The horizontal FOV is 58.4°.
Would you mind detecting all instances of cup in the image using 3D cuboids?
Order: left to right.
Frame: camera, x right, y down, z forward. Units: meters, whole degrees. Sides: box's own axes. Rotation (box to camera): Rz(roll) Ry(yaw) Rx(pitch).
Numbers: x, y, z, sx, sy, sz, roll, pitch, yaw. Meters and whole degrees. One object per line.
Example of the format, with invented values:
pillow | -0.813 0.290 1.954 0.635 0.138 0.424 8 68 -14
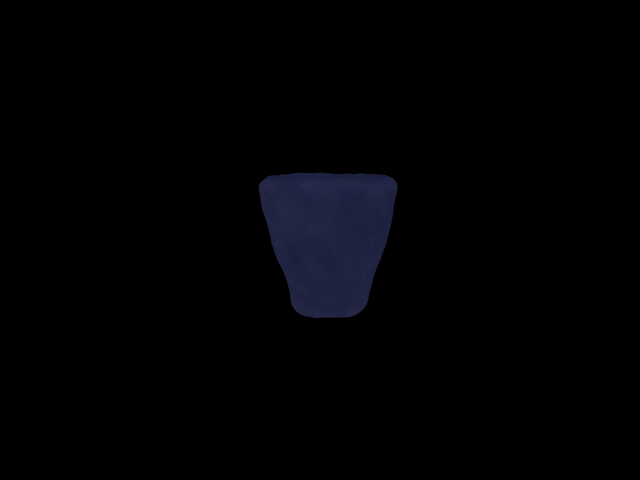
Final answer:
cup | 0.004 0.001 0.400 0.092 0.095 0.117 -1 9 -7
